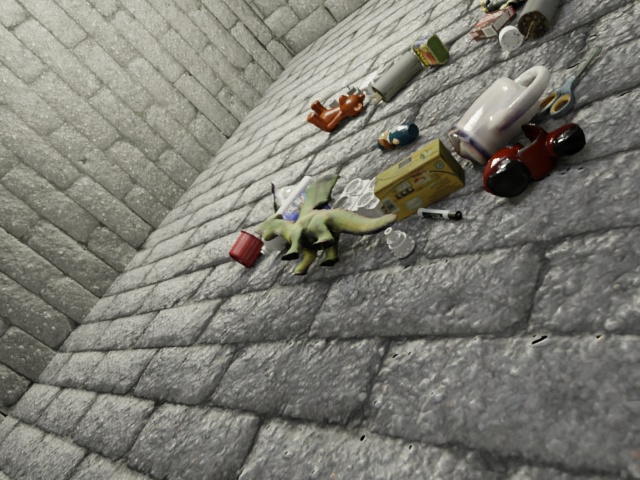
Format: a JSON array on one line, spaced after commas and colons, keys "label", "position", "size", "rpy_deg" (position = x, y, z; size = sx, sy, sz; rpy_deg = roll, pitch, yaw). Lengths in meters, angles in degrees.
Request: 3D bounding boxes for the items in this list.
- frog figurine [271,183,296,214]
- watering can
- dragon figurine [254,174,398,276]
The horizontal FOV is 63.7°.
[{"label": "frog figurine", "position": [-0.065, -0.124, 1.569], "size": [0.159, 0.121, 0.139], "rpy_deg": [-7, 18, -1]}, {"label": "watering can", "position": [0.362, -0.260, 1.060], "size": [0.222, 0.104, 0.351], "rpy_deg": [-47, 4, 15]}, {"label": "dragon figurine", "position": [0.004, -0.061, 1.210], "size": [0.406, 0.120, 0.248], "rpy_deg": [-23, 51, 30]}]
